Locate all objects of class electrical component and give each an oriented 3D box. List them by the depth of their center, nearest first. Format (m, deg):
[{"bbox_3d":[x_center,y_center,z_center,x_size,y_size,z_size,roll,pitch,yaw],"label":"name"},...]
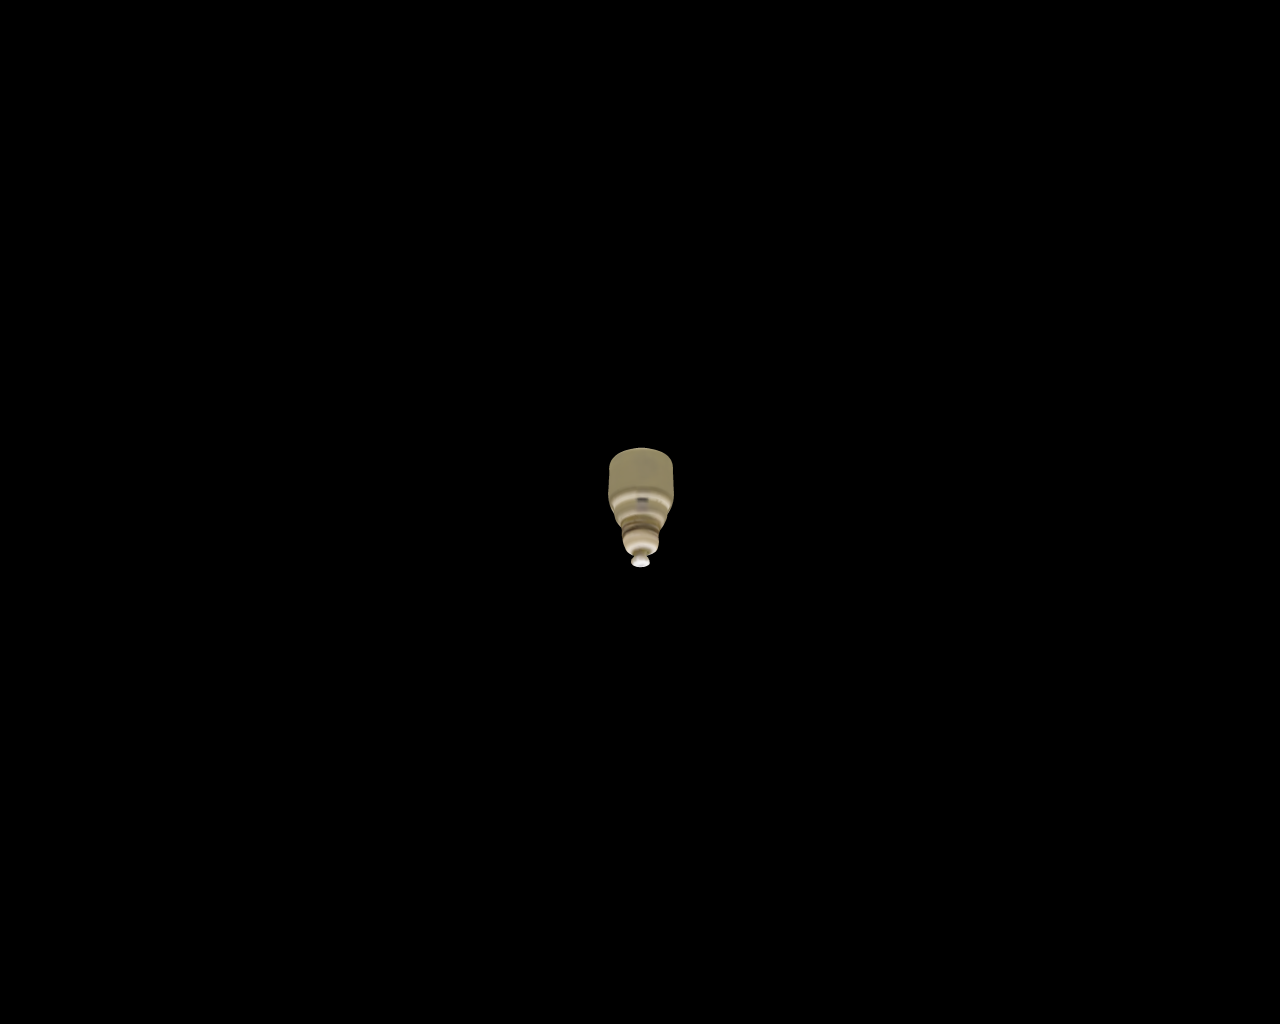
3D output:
[{"bbox_3d":[0.001,-0.003,0.650,0.040,0.078,0.040,0,-28,0],"label":"electrical component"}]
